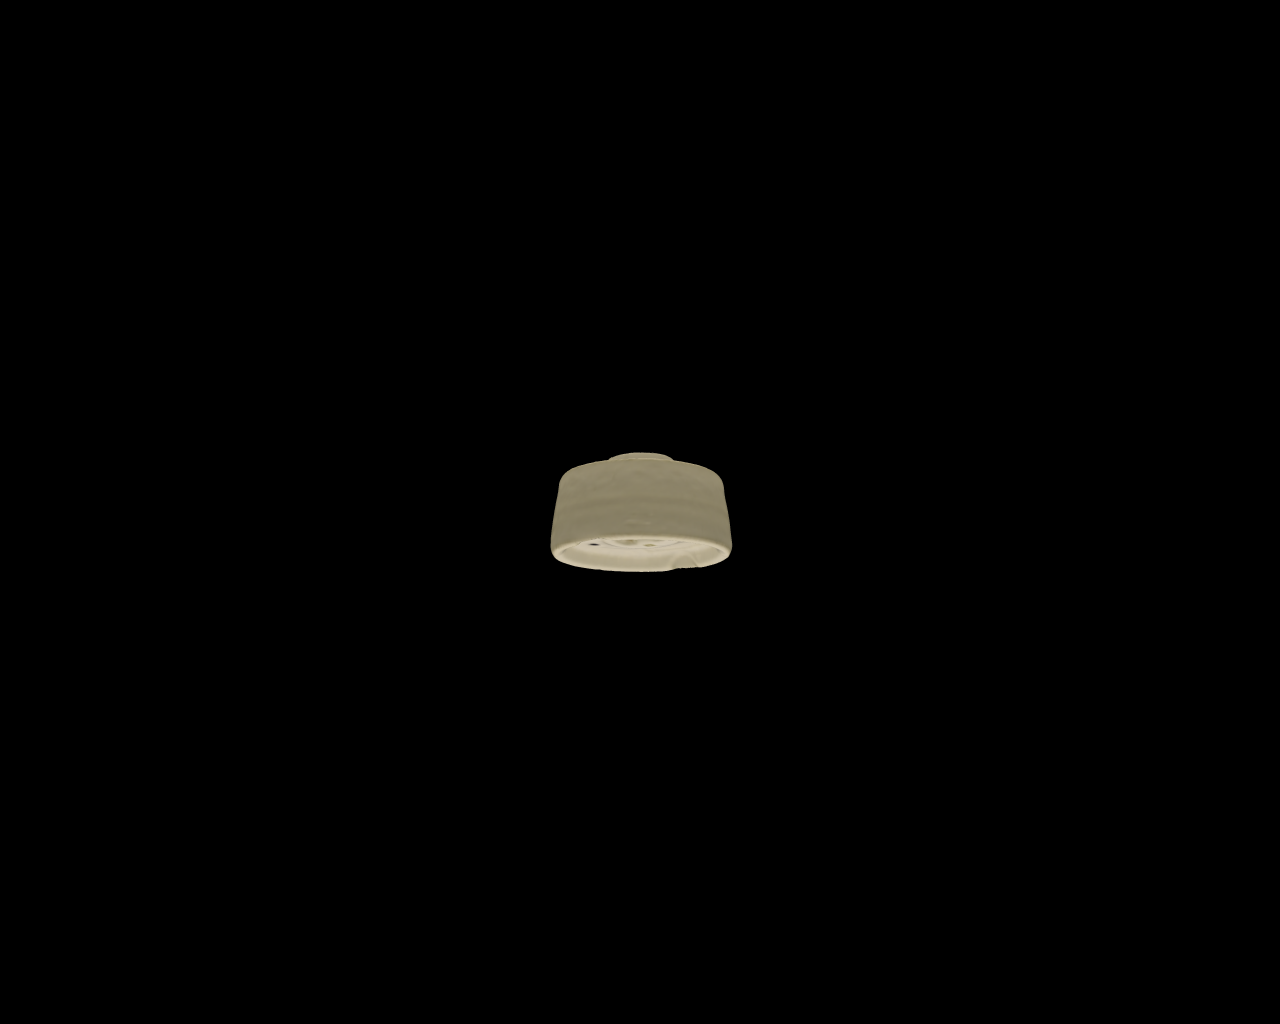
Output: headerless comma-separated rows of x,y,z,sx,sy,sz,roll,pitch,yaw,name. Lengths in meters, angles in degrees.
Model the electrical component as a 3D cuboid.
0.001,-0.003,0.650,0.108,0.060,0.108,0,-14,0,electrical component
